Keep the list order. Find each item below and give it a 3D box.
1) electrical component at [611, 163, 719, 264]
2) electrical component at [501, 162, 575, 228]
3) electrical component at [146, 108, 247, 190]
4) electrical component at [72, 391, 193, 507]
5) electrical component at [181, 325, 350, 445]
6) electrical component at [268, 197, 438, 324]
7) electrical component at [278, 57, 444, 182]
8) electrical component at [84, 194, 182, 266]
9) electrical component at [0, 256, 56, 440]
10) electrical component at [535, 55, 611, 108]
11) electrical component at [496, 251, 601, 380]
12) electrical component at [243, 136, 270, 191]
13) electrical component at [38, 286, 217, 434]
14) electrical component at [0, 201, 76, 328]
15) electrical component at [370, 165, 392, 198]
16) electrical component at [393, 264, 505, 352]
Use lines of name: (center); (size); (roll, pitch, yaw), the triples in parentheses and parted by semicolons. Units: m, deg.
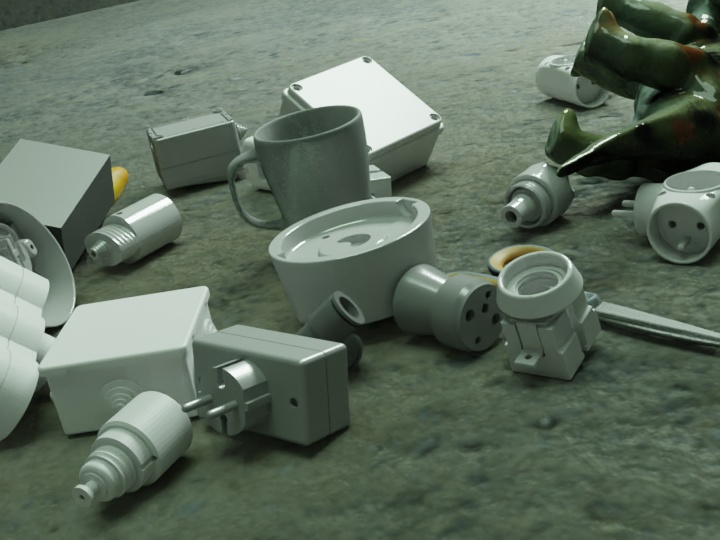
electrical component: (0.212, -0.041, 0.729); (0.079, 0.044, 0.077); (5, 27, 36)
electrical component: (0.128, -0.051, 0.796); (0.043, 0.043, 0.062); (8, 31, 39)
electrical component: (-0.156, -0.119, 1.066); (0.096, 0.061, 0.061); (-16, 23, -13)
electrical component: (-0.120, 0.096, 0.560); (0.040, 0.040, 0.078); (1, 25, 27)
electrical component: (-0.061, 0.065, 0.578); (0.083, 0.047, 0.076); (7, 16, 38)
electrical component: (0.000, 0.000, 0.705); (0.108, 0.060, 0.108); (-13, 20, 5)
electrical component: (-0.001, -0.129, 0.966); (0.109, 0.056, 0.109); (-29, 63, -38)
electrical component: (-0.191, -0.029, 0.889); (0.043, 0.043, 0.081); (6, 27, 36)
electrical component: (-0.215, 0.053, 0.681); (0.052, 0.074, 0.138); (-47, 31, 21)
electrical component: (0.233, -0.198, 1.098); (0.079, 0.044, 0.077); (-18, 23, -16)
electrical component: (0.103, 0.024, 0.597); (0.048, 0.055, 0.066); (6, 42, 37)
electrical component: (-0.061, -0.112, 1.021); (0.056, 0.050, 0.089); (13, 32, 43)
electrical component: (-0.136, 0.055, 0.655); (0.100, 0.048, 0.099); (-9, 22, 5)
electrical component: (-0.261, -0.001, 0.790); (0.064, 0.099, 0.099); (-12, 21, 13)
electrical component: (-0.007, -0.060, 0.878); (0.055, 0.048, 0.066); (-9, 21, -16)
electrical component: (0.054, 0.023, 0.649); (0.045, 0.045, 0.055); (-27, 28, -35)
